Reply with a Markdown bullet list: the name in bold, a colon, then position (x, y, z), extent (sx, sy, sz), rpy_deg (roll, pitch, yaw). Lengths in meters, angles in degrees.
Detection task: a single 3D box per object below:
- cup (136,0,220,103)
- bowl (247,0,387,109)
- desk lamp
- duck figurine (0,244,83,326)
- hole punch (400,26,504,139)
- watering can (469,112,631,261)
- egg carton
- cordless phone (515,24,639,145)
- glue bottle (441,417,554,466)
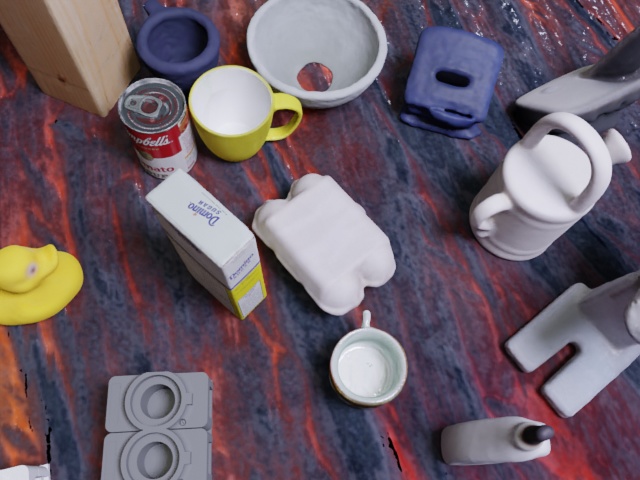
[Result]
- **cup**: position (-0.168, -0.216, 0.674), extent (0.092, 0.095, 0.117), rpy_deg (-33, 74, -16)
- **bowl**: position (-0.005, -0.221, 0.701), extent (0.167, 0.075, 0.167), rpy_deg (2, 67, -4)
- **desk lamp**: position (0.311, 0.061, 0.536), extent (0.203, 0.213, 0.118), rpy_deg (-35, 74, -17)
- **duck figurine**: position (-0.297, 0.037, 0.563), extent (0.105, 0.086, 0.077), rpy_deg (-24, 71, -14)
- **hole punch**: position (0.159, -0.189, 0.692), extent (0.108, 0.091, 0.101), rpy_deg (14, 67, 1)
- **watering can**: position (0.236, -0.063, 0.591), extent (0.101, 0.194, 0.173), rpy_deg (40, 70, 12)
- **egg carton**: position (0.006, 0.002, 0.612), extent (0.107, 0.069, 0.150), rpy_deg (-38, 75, -18)
- **cordless phone**: position (0.324, -0.196, 0.658), extent (0.148, 0.185, 0.094), rpy_deg (-29, 73, -15)
- **glue bottle**: position (0.162, 0.174, 0.498), extent (0.078, 0.173, 0.037), rpy_deg (0, 67, -4)
